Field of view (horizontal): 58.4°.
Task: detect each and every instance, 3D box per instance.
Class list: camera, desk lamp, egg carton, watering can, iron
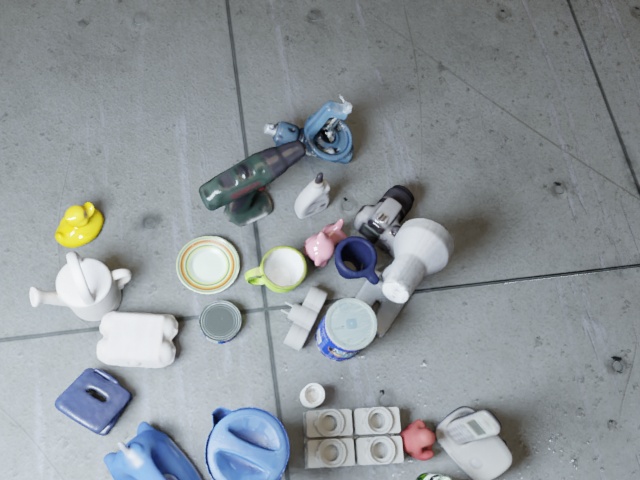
[{"bbox_3d":[0.169,-0.053,1.292,0.143,0.100,0.137,37,68,6],"label":"camera"},{"bbox_3d":[0.168,0.077,1.180,0.118,0.213,0.203,34,68,5],"label":"desk lamp"},{"bbox_3d":[-0.356,0.196,1.123,0.150,0.069,0.107,4,69,-8],"label":"egg carton"},{"bbox_3d":[-0.449,0.088,1.081,0.173,0.194,0.101,-40,80,-21],"label":"watering can"},{"bbox_3d":[-0.266,0.443,1.005,0.258,0.141,0.119,43,69,8],"label":"iron"}]

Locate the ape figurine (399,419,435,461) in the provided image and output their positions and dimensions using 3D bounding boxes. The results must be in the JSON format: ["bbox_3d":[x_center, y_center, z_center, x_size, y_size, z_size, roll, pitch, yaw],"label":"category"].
[{"bbox_3d":[0.199,0.394,1.130,0.076,0.092,0.078,8,68,-6],"label":"ape figurine"}]

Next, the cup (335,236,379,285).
[{"bbox_3d":[0.079,0.058,1.237,0.092,0.095,0.117,-37,79,-20],"label":"cup"}]

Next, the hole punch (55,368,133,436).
[{"bbox_3d":[-0.418,0.296,1.062,0.108,0.091,0.101,31,67,3],"label":"hole punch"}]

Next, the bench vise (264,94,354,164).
[{"bbox_3d":[-0.013,-0.235,1.266,0.208,0.219,0.121,-10,71,-13],"label":"bench vise"}]

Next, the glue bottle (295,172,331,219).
[{"bbox_3d":[-0.010,-0.103,1.241,0.078,0.173,0.037,-23,74,-17],"label":"glue bottle"}]

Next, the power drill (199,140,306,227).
[{"bbox_3d":[-0.141,-0.113,1.203,0.230,0.208,0.075,-27,76,-18],"label":"power drill"}]

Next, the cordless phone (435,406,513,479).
[{"bbox_3d":[0.314,0.390,1.101,0.094,0.185,0.147,-41,80,-21],"label":"cordless phone"}]

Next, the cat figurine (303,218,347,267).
[{"bbox_3d":[0.011,0.004,1.233,0.067,0.117,0.128,39,68,6],"label":"cat figurine"}]

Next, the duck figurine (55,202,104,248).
[{"bbox_3d":[-0.501,-0.037,1.178,0.077,0.086,0.105,42,69,8],"label":"duck figurine"}]
